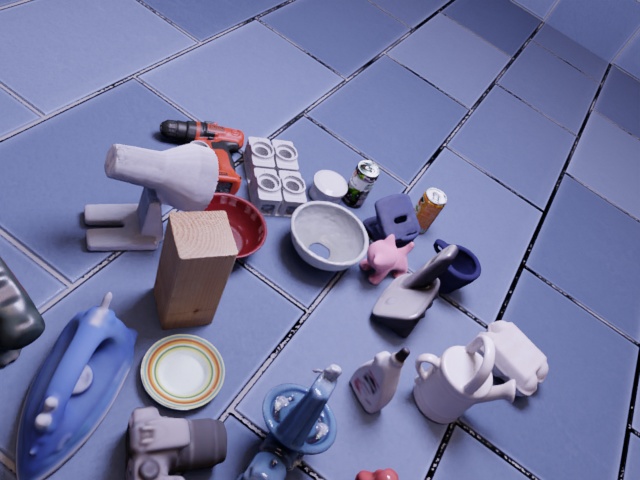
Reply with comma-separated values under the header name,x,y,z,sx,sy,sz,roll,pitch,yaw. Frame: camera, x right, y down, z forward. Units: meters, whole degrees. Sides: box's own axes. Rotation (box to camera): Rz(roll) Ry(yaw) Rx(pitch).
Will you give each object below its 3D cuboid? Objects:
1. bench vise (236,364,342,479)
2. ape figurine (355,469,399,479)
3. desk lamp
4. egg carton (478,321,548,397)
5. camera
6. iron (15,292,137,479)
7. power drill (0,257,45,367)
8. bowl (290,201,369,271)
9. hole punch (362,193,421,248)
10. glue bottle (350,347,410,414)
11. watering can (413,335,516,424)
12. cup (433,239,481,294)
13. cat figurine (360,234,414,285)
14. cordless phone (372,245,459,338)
name,x,y,z,sx,sy,sz,roll,pitch,yaw
bench vise,-0.030,0.279,0.812,0.121,0.219,0.207,20,46,-8
ape figurine,0.093,0.379,0.874,0.077,0.092,0.076,40,47,11
desk lamp,-0.295,-0.079,0.997,0.204,0.213,0.117,-3,53,-27
egg carton,0.381,0.236,1.146,0.107,0.069,0.150,-29,68,-39
camera,-0.198,0.301,0.798,0.137,0.100,0.143,2,52,-24
iron,-0.343,0.198,0.790,0.119,0.141,0.258,21,46,-8
power drill,-0.467,0.077,0.787,0.229,0.208,0.076,42,47,13
bowl,0.011,0.004,1.165,0.168,0.074,0.167,13,48,-15
hole punch,0.168,-0.040,1.265,0.109,0.091,0.101,-17,61,-35
glue bottle,0.107,0.223,0.956,0.037,0.173,0.078,-17,60,-34
watering can,0.256,0.237,0.999,0.173,0.194,0.101,7,49,-19
cup,0.272,0.062,1.224,0.092,0.095,0.117,-29,68,-39
cat figurine,0.140,0.033,1.171,0.128,0.117,0.067,-12,58,-32
cordless phone,0.189,0.089,1.100,0.094,0.185,0.148,35,46,6
